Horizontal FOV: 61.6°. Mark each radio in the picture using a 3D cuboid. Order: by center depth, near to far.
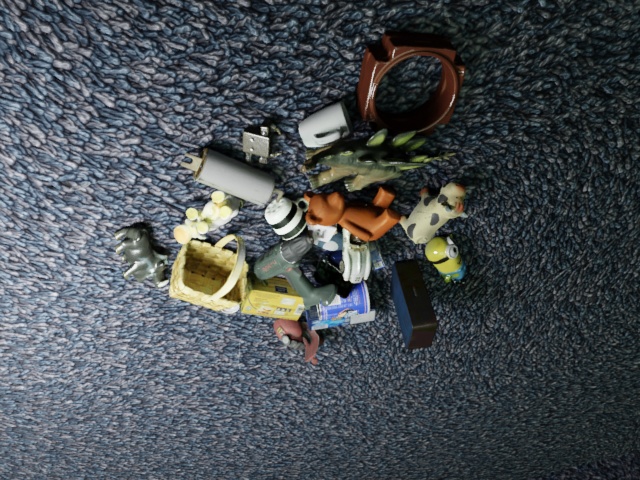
[{"bbox_3d":[0.254,0.180,1.484,0.073,0.230,0.131,-5,136,-4],"label":"radio"}]

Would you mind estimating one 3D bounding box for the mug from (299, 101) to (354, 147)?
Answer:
[{"bbox_3d":[0.011,-0.232,1.144,0.107,0.110,0.080,-17,130,16],"label":"mug"}]

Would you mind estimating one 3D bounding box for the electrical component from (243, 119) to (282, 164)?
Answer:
[{"bbox_3d":[-0.126,-0.212,1.170,0.078,0.045,0.102,12,131,14],"label":"electrical component"}]

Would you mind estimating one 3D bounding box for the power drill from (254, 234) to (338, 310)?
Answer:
[{"bbox_3d":[-0.047,0.085,1.364,0.232,0.086,0.207,-20,129,41],"label":"power drill"}]

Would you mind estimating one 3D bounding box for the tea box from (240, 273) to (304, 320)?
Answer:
[{"bbox_3d":[-0.126,0.158,1.483,0.169,0.068,0.098,14,127,-23],"label":"tea box"}]

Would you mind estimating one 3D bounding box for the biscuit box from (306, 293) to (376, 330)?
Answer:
[{"bbox_3d":[0.060,0.212,1.580,0.203,0.063,0.059,-8,133,-6],"label":"biscuit box"}]

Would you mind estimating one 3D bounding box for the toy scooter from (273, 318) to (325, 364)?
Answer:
[{"bbox_3d":[-0.055,0.295,1.579,0.183,0.135,0.075,28,121,-31],"label":"toy scooter"}]

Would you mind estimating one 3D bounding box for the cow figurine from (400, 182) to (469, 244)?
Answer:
[{"bbox_3d":[0.289,-0.067,1.338,0.085,0.127,0.195,16,128,-29],"label":"cow figurine"}]

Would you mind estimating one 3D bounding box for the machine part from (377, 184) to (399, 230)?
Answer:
[{"bbox_3d":[0.161,-0.079,1.360,0.084,0.039,0.138,4,133,-5],"label":"machine part"}]

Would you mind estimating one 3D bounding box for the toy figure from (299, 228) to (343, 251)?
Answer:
[{"bbox_3d":[-0.003,-0.006,1.374,0.154,0.058,0.064,5,111,-15],"label":"toy figure"}]

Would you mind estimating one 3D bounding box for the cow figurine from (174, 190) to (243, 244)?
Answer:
[{"bbox_3d":[-0.262,-0.051,1.260,0.167,0.098,0.068,-31,86,17],"label":"cow figurine"}]

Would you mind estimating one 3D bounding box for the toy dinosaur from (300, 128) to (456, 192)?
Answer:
[{"bbox_3d":[0.129,-0.171,1.155,0.199,0.105,0.471,-9,-176,40],"label":"toy dinosaur"}]

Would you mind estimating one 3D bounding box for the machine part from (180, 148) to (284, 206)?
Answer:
[{"bbox_3d":[-0.189,-0.139,1.196,0.243,0.079,0.079,20,124,-27],"label":"machine part"}]

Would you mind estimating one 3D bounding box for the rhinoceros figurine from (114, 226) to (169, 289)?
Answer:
[{"bbox_3d":[-0.430,0.044,1.314,0.112,0.073,0.190,-19,132,-10],"label":"rhinoceros figurine"}]

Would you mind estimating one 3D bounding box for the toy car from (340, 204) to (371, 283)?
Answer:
[{"bbox_3d":[0.090,0.007,1.346,0.073,0.056,0.201,-1,92,-22],"label":"toy car"}]

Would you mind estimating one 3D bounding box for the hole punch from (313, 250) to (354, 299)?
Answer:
[{"bbox_3d":[0.054,0.077,1.437,0.116,0.092,0.142,33,149,10],"label":"hole punch"}]

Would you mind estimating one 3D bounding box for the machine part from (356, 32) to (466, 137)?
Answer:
[{"bbox_3d":[0.186,-0.318,1.117,0.201,0.087,0.201,-1,133,-13],"label":"machine part"}]

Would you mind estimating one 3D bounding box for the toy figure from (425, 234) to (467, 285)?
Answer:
[{"bbox_3d":[0.357,0.061,1.502,0.089,0.082,0.180,-27,134,9],"label":"toy figure"}]

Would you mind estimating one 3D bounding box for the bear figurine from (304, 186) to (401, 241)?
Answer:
[{"bbox_3d":[0.069,-0.075,1.247,0.196,0.120,0.132,22,129,-21],"label":"bear figurine"}]
